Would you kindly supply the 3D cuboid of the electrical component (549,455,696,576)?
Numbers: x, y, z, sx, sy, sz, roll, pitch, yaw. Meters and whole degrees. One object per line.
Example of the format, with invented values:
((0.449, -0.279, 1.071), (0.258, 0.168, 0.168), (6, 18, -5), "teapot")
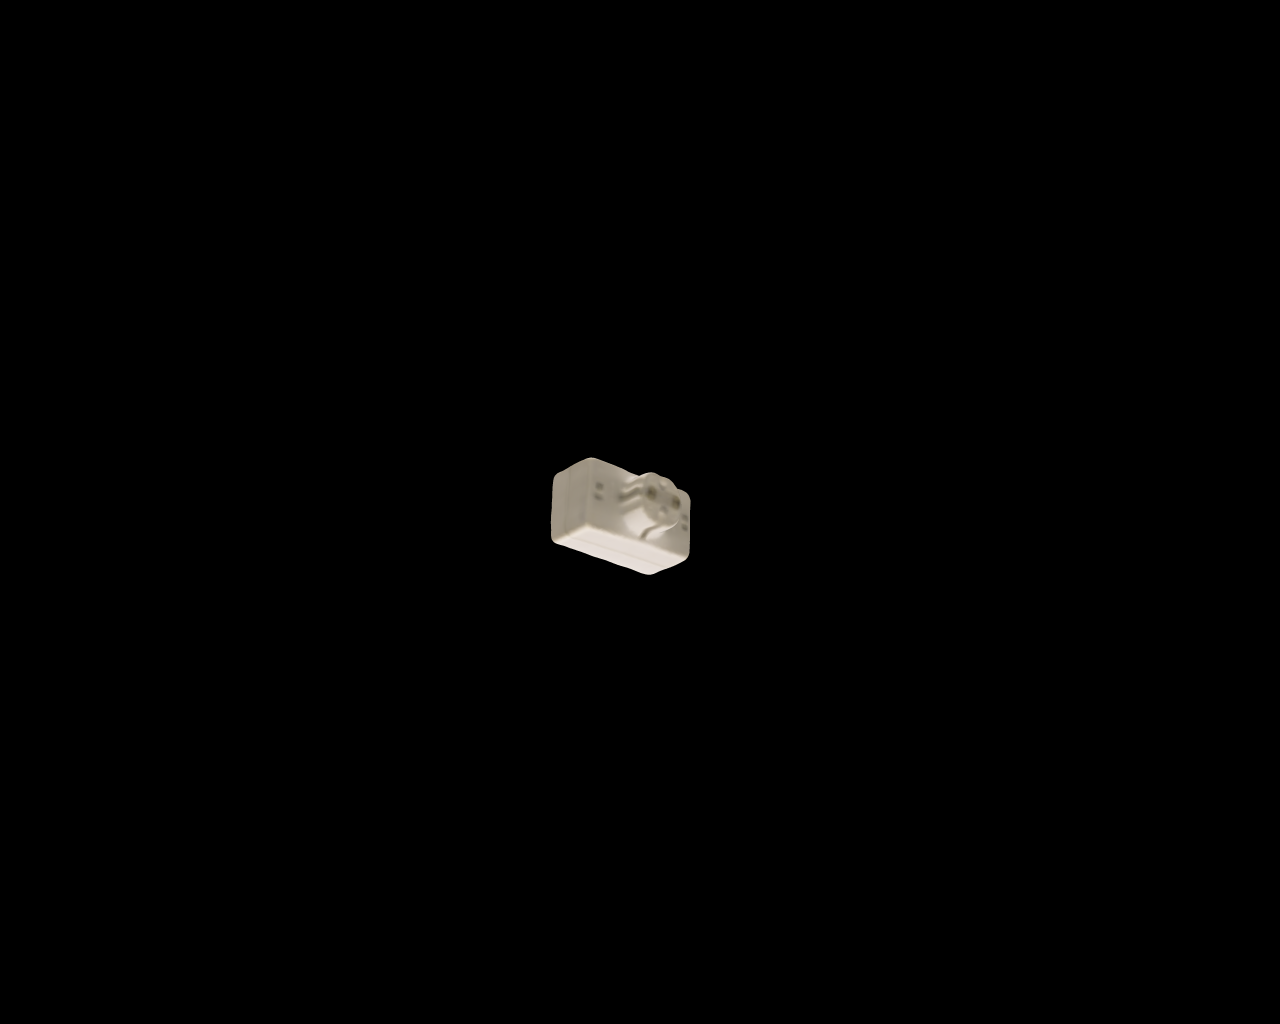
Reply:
((0.001, -0.003, 0.650), (0.083, 0.047, 0.075), (20, -32, -36), "electrical component")
